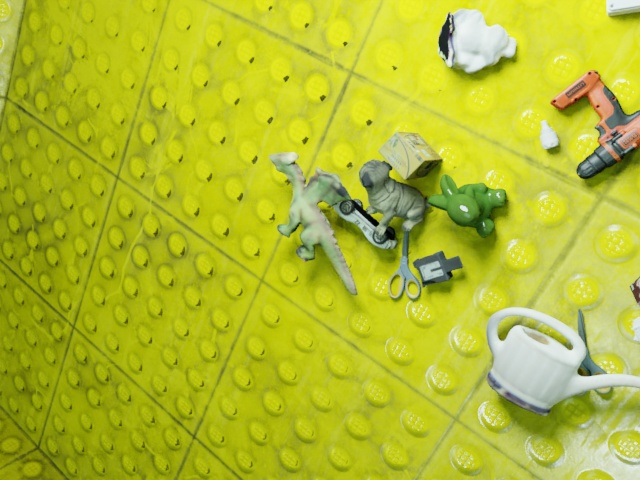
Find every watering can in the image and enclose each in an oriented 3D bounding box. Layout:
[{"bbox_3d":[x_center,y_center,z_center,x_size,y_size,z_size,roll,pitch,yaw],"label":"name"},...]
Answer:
[{"bbox_3d":[0.524,0.299,1.153,0.351,0.104,0.221,31,112,26],"label":"watering can"}]

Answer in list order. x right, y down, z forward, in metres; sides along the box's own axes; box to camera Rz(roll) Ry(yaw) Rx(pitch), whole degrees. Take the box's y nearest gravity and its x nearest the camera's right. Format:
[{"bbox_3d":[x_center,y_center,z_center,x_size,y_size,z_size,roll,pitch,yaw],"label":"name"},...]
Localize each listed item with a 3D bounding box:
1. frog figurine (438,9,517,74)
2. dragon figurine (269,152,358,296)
[{"bbox_3d":[0.353,-0.448,1.159,0.159,0.122,0.138,-4,88,-8],"label":"frog figurine"},{"bbox_3d":[0.004,-0.067,1.323,0.414,0.124,0.237,48,143,16],"label":"dragon figurine"}]
